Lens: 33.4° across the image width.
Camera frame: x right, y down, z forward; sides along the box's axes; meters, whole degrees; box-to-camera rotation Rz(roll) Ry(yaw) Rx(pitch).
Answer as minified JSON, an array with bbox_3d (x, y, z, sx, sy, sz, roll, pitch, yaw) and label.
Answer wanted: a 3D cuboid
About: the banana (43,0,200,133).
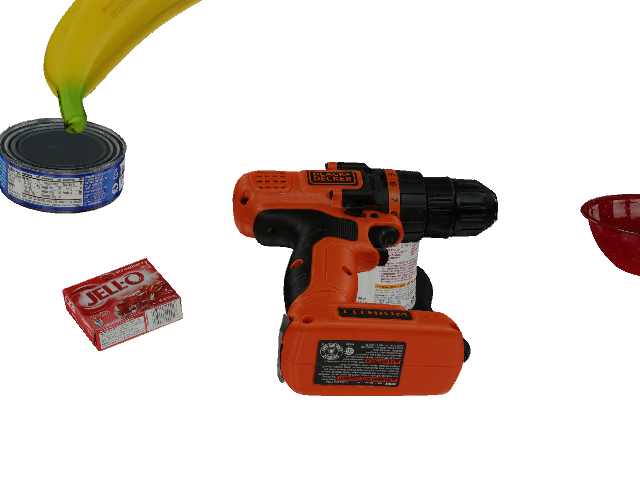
[{"bbox_3d":[-0.070,-0.124,0.537,0.070,0.197,0.037,40,-24,18],"label":"banana"}]

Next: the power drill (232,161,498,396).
[{"bbox_3d":[0.038,0.017,0.680,0.184,0.057,0.187,-1,35,-5],"label":"power drill"}]

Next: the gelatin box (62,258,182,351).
[{"bbox_3d":[-0.184,0.058,0.991,0.089,0.030,0.073,-21,40,-26],"label":"gelatin box"}]

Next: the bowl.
[{"bbox_3d":[0.337,-0.001,1.052,0.162,0.055,0.162,0,17,0],"label":"bowl"}]

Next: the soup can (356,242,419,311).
[{"bbox_3d":[0.054,0.009,0.933,0.068,0.102,0.068,2,25,-1],"label":"soup can"}]

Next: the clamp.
[{"bbox_3d":[0.101,0.076,1.184,0.120,0.171,0.039,5,-43,-5],"label":"clamp"}]

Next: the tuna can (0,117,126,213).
[{"bbox_3d":[-0.177,-0.052,0.732,0.086,0.034,0.086,6,29,-4],"label":"tuna can"}]
